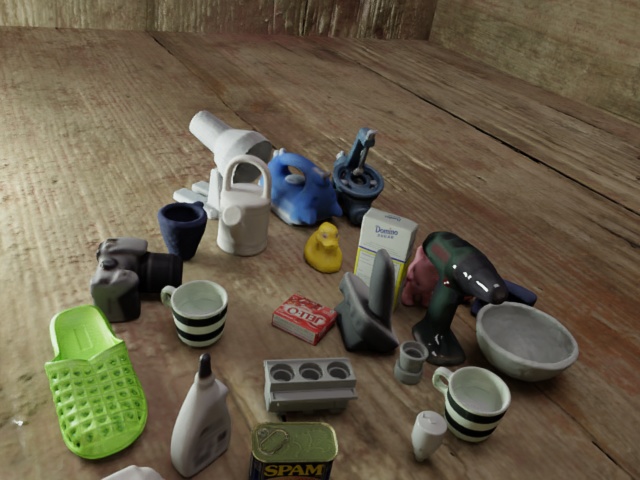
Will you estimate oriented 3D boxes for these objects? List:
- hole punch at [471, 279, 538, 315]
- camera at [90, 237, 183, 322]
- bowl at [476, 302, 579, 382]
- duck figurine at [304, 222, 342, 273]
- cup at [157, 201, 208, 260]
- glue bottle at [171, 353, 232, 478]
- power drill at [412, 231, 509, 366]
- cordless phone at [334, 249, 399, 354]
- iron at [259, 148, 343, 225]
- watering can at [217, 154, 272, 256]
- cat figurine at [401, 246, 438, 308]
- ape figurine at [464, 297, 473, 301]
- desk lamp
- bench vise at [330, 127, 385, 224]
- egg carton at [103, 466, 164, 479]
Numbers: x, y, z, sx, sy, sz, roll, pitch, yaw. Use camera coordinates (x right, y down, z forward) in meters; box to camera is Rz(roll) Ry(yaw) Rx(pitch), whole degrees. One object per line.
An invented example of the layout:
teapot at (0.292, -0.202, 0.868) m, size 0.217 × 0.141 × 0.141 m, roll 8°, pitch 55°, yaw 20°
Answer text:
hole punch at (0.348, 0.102, 1.075) m, size 0.108 × 0.091 × 0.101 m, roll 24°, pitch 33°, yaw 23°
camera at (-0.300, 0.055, 0.953) m, size 0.137 × 0.101 × 0.143 m, roll 3°, pitch 31°, yaw -11°
bowl at (0.333, 0.181, 0.955) m, size 0.167 × 0.075 × 0.167 m, roll 7°, pitch 30°, yaw -4°
duck figurine at (0.011, 0.004, 1.145) m, size 0.078 × 0.086 × 0.104 m, roll -2°, pitch 32°, yaw -19°
cup at (-0.257, -0.018, 1.095) m, size 0.091 × 0.095 × 0.118 m, roll 16°, pitch 31°, yaw 10°
glue bottle at (-0.139, 0.202, 0.683) m, size 0.037 × 0.173 × 0.078 m, roll 30°, pitch 36°, yaw 30°
power drill at (0.219, 0.096, 0.931) m, size 0.076 × 0.208 × 0.229 m, roll 1°, pitch 32°, yaw -15°
cordless phone at (0.088, 0.079, 0.944) m, size 0.094 × 0.185 × 0.147 m, roll -1°, pitch 32°, yaw -18°
iron at (-0.059, -0.137, 1.307) m, size 0.119 × 0.141 × 0.257 m, roll -17°, pitch 40°, yaw -38°
watering can at (-0.144, -0.070, 1.118) m, size 0.101 × 0.194 × 0.172 m, roll 1°, pitch 32°, yaw -15°
cat figurine at (0.194, 0.062, 1.071) m, size 0.067 × 0.118 × 0.127 m, roll 7°, pitch 31°, yaw -5°
ape figurine at (0.270, 0.072, 1.102) m, size 0.077 × 0.092 × 0.076 m, roll 32°, pitch 37°, yaw 33°
desk lamp at (-0.211, -0.156, 1.222) m, size 0.202 × 0.213 × 0.118 m, roll 25°, pitch 34°, yaw 24°
bench vise at (0.071, -0.173, 1.327) m, size 0.122 × 0.220 × 0.206 m, roll -11°, pitch 37°, yaw -32°
egg carton at (-0.218, 0.305, 0.590) m, size 0.151 × 0.069 × 0.107 m, roll -17°, pitch 40°, yaw -38°
